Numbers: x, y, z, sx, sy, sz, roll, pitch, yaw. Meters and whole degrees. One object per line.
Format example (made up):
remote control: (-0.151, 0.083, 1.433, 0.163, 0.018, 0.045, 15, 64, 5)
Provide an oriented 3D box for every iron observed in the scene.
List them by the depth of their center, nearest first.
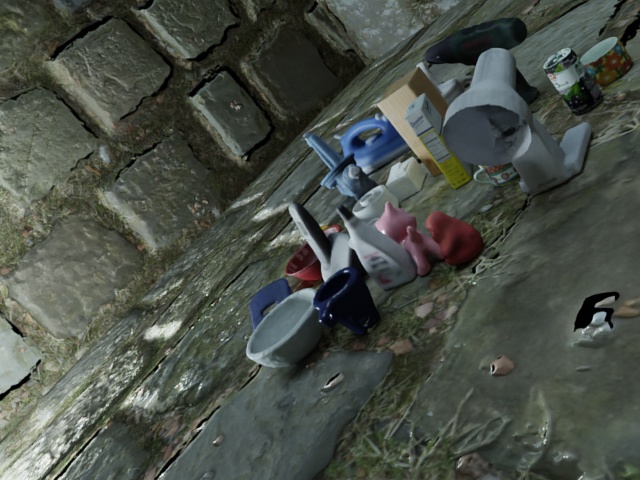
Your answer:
iron: (0.157, -0.289, 1.618, 0.257, 0.141, 0.119, -25, 23, 46)

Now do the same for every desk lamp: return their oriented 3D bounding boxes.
desk lamp: (0.290, -0.170, 0.855, 0.117, 0.214, 0.203, -24, 24, 47)

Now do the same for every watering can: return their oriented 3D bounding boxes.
watering can: (0.276, -0.320, 1.318, 0.173, 0.194, 0.101, -41, 16, 4)

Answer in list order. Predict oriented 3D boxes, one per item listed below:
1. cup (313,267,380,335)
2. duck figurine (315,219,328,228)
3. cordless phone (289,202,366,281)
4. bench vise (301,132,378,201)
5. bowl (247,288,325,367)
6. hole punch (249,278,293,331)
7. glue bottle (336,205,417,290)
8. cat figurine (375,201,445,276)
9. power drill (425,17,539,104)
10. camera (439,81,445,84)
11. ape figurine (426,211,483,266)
cup: (0.046, 0.112, 0.908, 0.091, 0.095, 0.118, -30, 20, 37)
duck figurine: (-0.020, -0.025, 1.444, 0.077, 0.086, 0.104, -41, 16, 5)
cordless phone: (0.010, 0.004, 1.112, 0.094, 0.185, 0.147, -47, 17, -16)
bench vise: (0.053, -0.205, 1.498, 0.122, 0.220, 0.207, -49, 17, -23)
bowl: (-0.047, 0.169, 1.019, 0.167, 0.075, 0.167, -38, 16, 14)
hole punch: (-0.086, 0.144, 1.144, 0.108, 0.091, 0.101, -37, 17, 17)
glue bottle: (0.084, 0.008, 0.950, 0.078, 0.173, 0.037, -28, 21, 40)
cat figurine: (0.144, -0.012, 0.963, 0.067, 0.118, 0.127, -42, 16, 0)
power drill: (0.356, -0.364, 1.219, 0.229, 0.209, 0.076, -18, 29, 55)
camera: (0.302, -0.343, 1.488, 0.136, 0.101, 0.143, -35, 17, 24)
ape figurine: (0.196, -0.007, 0.872, 0.076, 0.092, 0.078, -26, 23, 44)
